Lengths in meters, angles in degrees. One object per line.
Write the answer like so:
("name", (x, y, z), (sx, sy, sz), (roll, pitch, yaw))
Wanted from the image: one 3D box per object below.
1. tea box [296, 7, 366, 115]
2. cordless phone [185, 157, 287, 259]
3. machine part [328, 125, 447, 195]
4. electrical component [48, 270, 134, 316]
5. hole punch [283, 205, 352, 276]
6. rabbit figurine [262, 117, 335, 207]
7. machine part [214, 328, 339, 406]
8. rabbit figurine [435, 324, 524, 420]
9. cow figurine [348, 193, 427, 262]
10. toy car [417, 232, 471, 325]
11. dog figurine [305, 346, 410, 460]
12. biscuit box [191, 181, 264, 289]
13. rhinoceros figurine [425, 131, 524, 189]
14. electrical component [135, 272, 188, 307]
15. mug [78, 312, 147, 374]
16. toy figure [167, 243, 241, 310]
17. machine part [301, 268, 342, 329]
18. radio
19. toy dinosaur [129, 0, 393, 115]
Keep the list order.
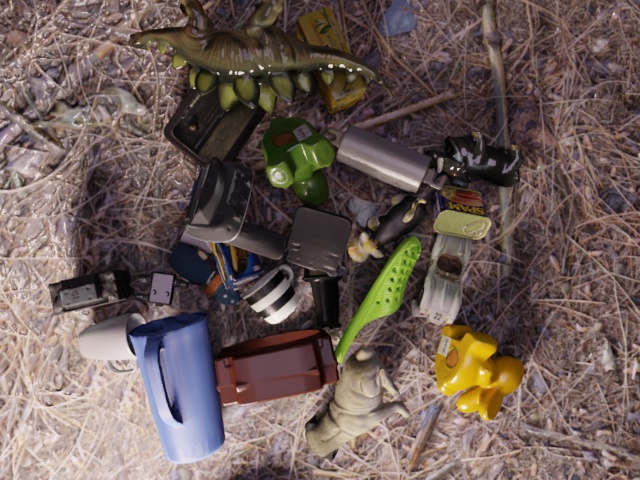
("tea box", (0.018, -0.336, 1.019), (0.068, 0.098, 0.169), (-25, 88, -6))
("cordless phone", (-0.131, -0.051, 0.939), (0.184, 0.089, 0.146), (22, 64, -24))
("machine part", (0.120, -0.151, 1.014), (0.243, 0.079, 0.079), (25, 85, 7))
("electrical component", (-0.402, 0.091, 0.942), (0.115, 0.134, 0.058), (-15, 88, -4))
("hole punch", (-0.002, -0.003, 1.010), (0.142, 0.092, 0.115), (17, 99, -1))
("rabbit figurine", (-0.045, -0.131, 0.987), (0.121, 0.170, 0.159), (-35, 49, -8))
("machine part", (-0.075, 0.213, 0.930), (0.201, 0.201, 0.087), (-12, 87, -5))
("rabbit figurine", (0.311, 0.251, 1.008), (0.173, 0.122, 0.162), (17, 78, -23))
("cow figurine", (0.129, -0.018, 1.012), (0.167, 0.098, 0.068), (-43, 98, -6))
("toy car", (0.238, 0.064, 1.017), (0.073, 0.056, 0.202), (20, 64, -3))
("dog figurine", (0.042, 0.291, 0.965), (0.191, 0.121, 0.172), (-28, 105, -5))
("biscuit box", (-0.172, -0.016, 0.978), (0.063, 0.059, 0.202), (-18, 77, -28))
("rhinoceros figurine", (0.299, -0.153, 1.051), (0.190, 0.073, 0.112), (11, 97, -6))
("electrical component", (-0.296, 0.093, 1.007), (0.094, 0.021, 0.063), (7, 87, -5))
("mug", (-0.373, 0.188, 0.972), (0.107, 0.081, 0.109), (-7, 104, 11))
("toy figure", (-0.209, 0.066, 0.998), (0.154, 0.064, 0.058), (38, 45, -7))
("machine part", (0.009, 0.101, 1.021), (0.084, 0.039, 0.139), (-6, 74, -14))
("radio", (-0.180, -0.245, 1.008), (0.131, 0.073, 0.229), (34, 84, -4))
("toy dinosaur", (-0.106, -0.323, 0.936), (0.472, 0.105, 0.198), (3, 95, 4))
